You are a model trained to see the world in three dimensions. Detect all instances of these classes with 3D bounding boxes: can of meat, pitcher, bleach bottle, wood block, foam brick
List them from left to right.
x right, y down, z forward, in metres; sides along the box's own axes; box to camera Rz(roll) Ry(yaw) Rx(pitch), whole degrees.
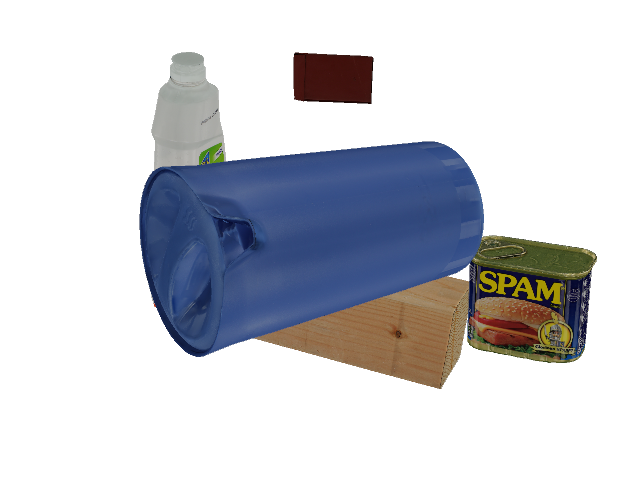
[{"bbox_3d":[-0.119,-0.057,0.994,0.068,0.251,0.102,12,35,11],"label":"bleach bottle"},{"bbox_3d":[-0.007,-0.003,0.799,0.242,0.145,0.149,-12,37,-30],"label":"pitcher"},{"bbox_3d":[0.013,-0.176,1.155,0.078,0.051,0.053,0,11,-14],"label":"foam brick"},{"bbox_3d":[0.043,0.074,1.115,0.206,0.091,0.090,14,22,17],"label":"wood block"},{"bbox_3d":[0.171,0.049,0.880,0.102,0.084,0.057,9,24,24],"label":"can of meat"}]

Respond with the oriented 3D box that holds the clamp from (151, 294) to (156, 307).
[{"bbox_3d":[-0.130,0.019,1.219,0.120,0.039,0.171,-2,34,25],"label":"clamp"}]
